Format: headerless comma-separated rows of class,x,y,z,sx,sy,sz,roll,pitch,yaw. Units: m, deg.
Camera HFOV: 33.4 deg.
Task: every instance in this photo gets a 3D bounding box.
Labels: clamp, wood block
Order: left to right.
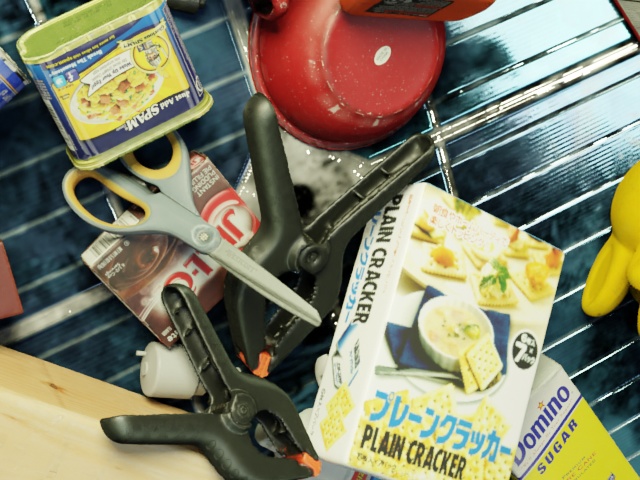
wood block,-0.161,0.154,0.749,0.205,0.091,0.090,26,95,-29
clamp,-0.065,0.110,0.739,0.171,0.039,0.120,34,60,-33
clamp,-0.005,0.001,0.764,0.164,0.036,0.210,1,115,-35

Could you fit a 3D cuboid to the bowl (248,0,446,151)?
bowl,0.032,-0.138,0.767,0.161,0.055,0.162,-8,110,-23

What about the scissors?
scissors,-0.074,-0.020,0.709,0.202,0.016,0.096,20,75,12

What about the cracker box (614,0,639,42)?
cracker box,0.293,-0.256,0.842,0.164,0.072,0.213,-46,118,-6

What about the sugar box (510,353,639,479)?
sugar box,0.214,0.192,0.962,0.093,0.048,0.176,-43,120,-7

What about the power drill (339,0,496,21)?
power drill,0.070,-0.245,0.719,0.184,0.057,0.187,-3,83,-24

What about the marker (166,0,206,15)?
marker,-0.133,-0.166,0.700,0.120,0.020,0.020,4,104,-26

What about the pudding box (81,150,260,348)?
pudding box,-0.099,0.006,0.760,0.113,0.039,0.090,-43,120,-7

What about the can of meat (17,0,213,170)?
can of meat,-0.132,-0.107,0.688,0.102,0.057,0.084,-28,126,-9

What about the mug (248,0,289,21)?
mug,-0.049,-0.198,0.693,0.093,0.082,0.117,-26,115,-16

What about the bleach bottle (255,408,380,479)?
bleach bottle,0.045,0.214,0.882,0.250,0.068,0.102,35,96,-26

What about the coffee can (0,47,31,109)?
coffee can,-0.256,-0.083,0.621,0.140,0.103,0.102,-45,119,-6

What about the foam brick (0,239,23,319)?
foam brick,-0.241,0.028,0.694,0.078,0.051,0.053,-16,111,-20
